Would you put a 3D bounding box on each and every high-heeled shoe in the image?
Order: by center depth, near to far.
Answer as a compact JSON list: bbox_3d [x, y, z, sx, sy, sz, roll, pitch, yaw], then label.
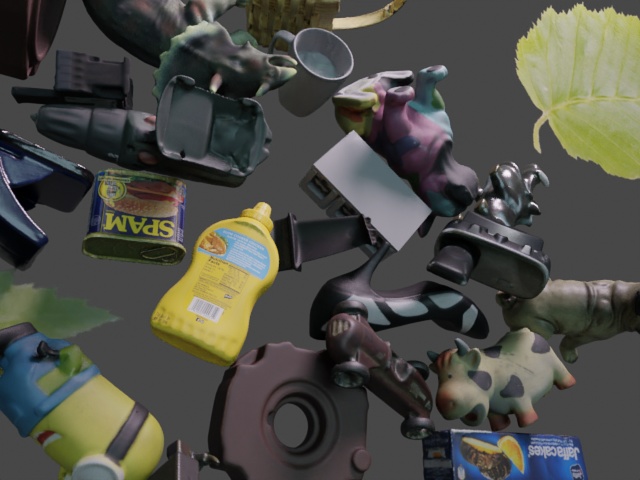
[{"bbox_3d":[0.105,0.107,0.665,0.248,0.086,0.145,36,86,-24],"label":"high-heeled shoe"}]

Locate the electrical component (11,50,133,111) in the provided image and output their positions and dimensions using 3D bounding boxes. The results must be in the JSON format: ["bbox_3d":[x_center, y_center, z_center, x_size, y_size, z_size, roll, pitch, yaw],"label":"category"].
[{"bbox_3d":[-0.270,-0.171,0.594,0.119,0.075,0.047,1,81,-14],"label":"electrical component"}]

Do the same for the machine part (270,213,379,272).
[{"bbox_3d":[-0.001,-0.002,0.640,0.139,0.039,0.084,-8,61,9],"label":"machine part"}]

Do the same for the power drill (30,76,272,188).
[{"bbox_3d":[-0.160,-0.103,0.548,0.232,0.207,0.086,12,81,-33],"label":"power drill"}]

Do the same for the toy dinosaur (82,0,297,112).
[{"bbox_3d":[-0.206,-0.283,0.658,0.405,0.131,0.192,37,57,1],"label":"toy dinosaur"}]

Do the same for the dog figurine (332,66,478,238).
[{"bbox_3d":[0.123,-0.117,0.750,0.108,0.192,0.219,-37,121,-35],"label":"dog figurine"}]

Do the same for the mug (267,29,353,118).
[{"bbox_3d":[-0.025,-0.219,0.715,0.109,0.107,0.081,30,58,-7],"label":"mug"}]

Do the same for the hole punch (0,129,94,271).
[{"bbox_3d":[-0.292,-0.037,0.498,0.115,0.142,0.092,30,62,-25],"label":"hole punch"}]

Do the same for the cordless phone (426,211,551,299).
[{"bbox_3d":[0.207,0.033,0.660,0.147,0.088,0.184,24,18,16],"label":"cordless phone"}]

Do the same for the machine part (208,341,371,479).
[{"bbox_3d":[-0.029,0.192,0.561,0.179,0.056,0.179,10,63,-20],"label":"machine part"}]

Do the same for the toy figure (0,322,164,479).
[{"bbox_3d":[-0.217,0.149,0.477,0.180,0.082,0.089,48,59,4],"label":"toy figure"}]

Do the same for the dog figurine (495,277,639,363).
[{"bbox_3d":[0.356,0.083,0.713,0.172,0.190,0.121,10,64,-20],"label":"dog figurine"}]

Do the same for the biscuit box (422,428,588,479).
[{"bbox_3d":[0.224,0.263,0.646,0.202,0.063,0.059,10,65,-21],"label":"biscuit box"}]

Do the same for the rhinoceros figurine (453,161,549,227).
[{"bbox_3d":[0.280,-0.056,0.808,0.112,0.073,0.190,42,57,-2],"label":"rhinoceros figurine"}]

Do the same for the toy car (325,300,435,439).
[{"bbox_3d":[0.076,0.145,0.590,0.202,0.053,0.089,44,31,-31],"label":"toy car"}]

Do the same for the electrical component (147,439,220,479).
[{"bbox_3d":[-0.125,0.232,0.479,0.045,0.102,0.078,38,98,-29],"label":"electrical component"}]

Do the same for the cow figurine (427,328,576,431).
[{"bbox_3d":[0.219,0.168,0.672,0.195,0.085,0.127,-19,75,-35],"label":"cow figurine"}]

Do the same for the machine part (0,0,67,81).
[{"bbox_3d":[-0.311,-0.285,0.551,0.087,0.201,0.201,15,61,-21],"label":"machine part"}]
